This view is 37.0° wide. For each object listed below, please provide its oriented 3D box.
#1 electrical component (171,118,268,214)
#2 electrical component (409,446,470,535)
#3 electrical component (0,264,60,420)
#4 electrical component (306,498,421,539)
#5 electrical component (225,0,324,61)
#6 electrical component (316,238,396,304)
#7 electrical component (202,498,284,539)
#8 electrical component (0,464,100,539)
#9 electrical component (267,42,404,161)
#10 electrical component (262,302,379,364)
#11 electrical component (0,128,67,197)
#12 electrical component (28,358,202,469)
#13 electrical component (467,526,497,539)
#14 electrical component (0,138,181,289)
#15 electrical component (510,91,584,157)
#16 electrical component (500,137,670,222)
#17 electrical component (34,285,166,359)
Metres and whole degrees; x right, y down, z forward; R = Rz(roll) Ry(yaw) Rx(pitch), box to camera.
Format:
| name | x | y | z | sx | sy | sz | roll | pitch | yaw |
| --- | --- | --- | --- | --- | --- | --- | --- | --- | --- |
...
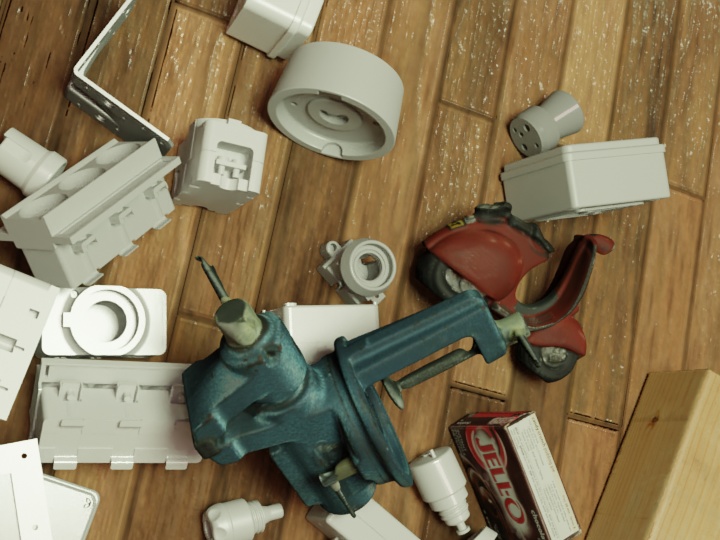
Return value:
| name | x | y | z | sx | sy | sz | roll | pitch | yaw |
| --- | --- | --- | --- | --- | --- | --- | --- | --- | --- |
| electrical component | -0.111 | -0.083 | 0.839 | 0.050 | 0.089 | 0.055 | 12 | 78 | -22 |
| electrical component | 0.071 | 0.186 | 0.907 | 0.040 | 0.040 | 0.078 | -26 | 93 | -25 |
| electrical component | -0.259 | 0.049 | 0.720 | 0.062 | 0.150 | 0.089 | 24 | 73 | -20 |
| electrical component | -0.006 | 0.225 | 0.863 | 0.083 | 0.047 | 0.075 | 42 | 67 | -12 |
| electrical component | -0.060 | -0.240 | 0.891 | 0.057 | 0.078 | 0.113 | 23 | 74 | -16 |
| electrical component | 0.000 | 0.000 | 0.894 | 0.048 | 0.055 | 0.066 | -45 | 101 | -23 |
| electrical component | -0.089 | 0.194 | 0.838 | 0.061 | 0.035 | 0.035 | -9 | 86 | -28 |
| electrical component | -0.255 | 0.191 | 0.752 | 0.109 | 0.056 | 0.108 | 24 | 73 | -19 |
| electrical component | -0.016 | -0.143 | 0.883 | 0.108 | 0.108 | 0.060 | 24 | 68 | -19 |
| electrical component | -0.038 | 0.059 | 0.865 | 0.096 | 0.062 | 0.061 | 0 | 82 | -24 |
| electrical component | -0.250 | -0.079 | 0.805 | 0.046 | 0.040 | 0.040 | 36 | 70 | -9 |
| electrical component | -0.175 | 0.108 | 0.789 | 0.121 | 0.063 | 0.078 | 5 | 121 | -23 |
| electrical component | 0.105 | 0.252 | 0.897 | 0.058 | 0.078 | 0.057 | -37 | 79 | -25 |
| electrical component | -0.194 | -0.042 | 0.789 | 0.121 | 0.079 | 0.063 | -47 | 131 | -45 |
| electrical component | 0.173 | -0.135 | 0.997 | 0.055 | 0.045 | 0.045 | -33 | 96 | -24 |
| electrical component | 0.201 | -0.079 | 0.967 | 0.109 | 0.109 | 0.056 | -8 | 88 | -25 |
| electrical component | -0.193 | 0.040 | 0.802 | 0.089 | 0.056 | 0.050 | 2 | 81 | -24 |
